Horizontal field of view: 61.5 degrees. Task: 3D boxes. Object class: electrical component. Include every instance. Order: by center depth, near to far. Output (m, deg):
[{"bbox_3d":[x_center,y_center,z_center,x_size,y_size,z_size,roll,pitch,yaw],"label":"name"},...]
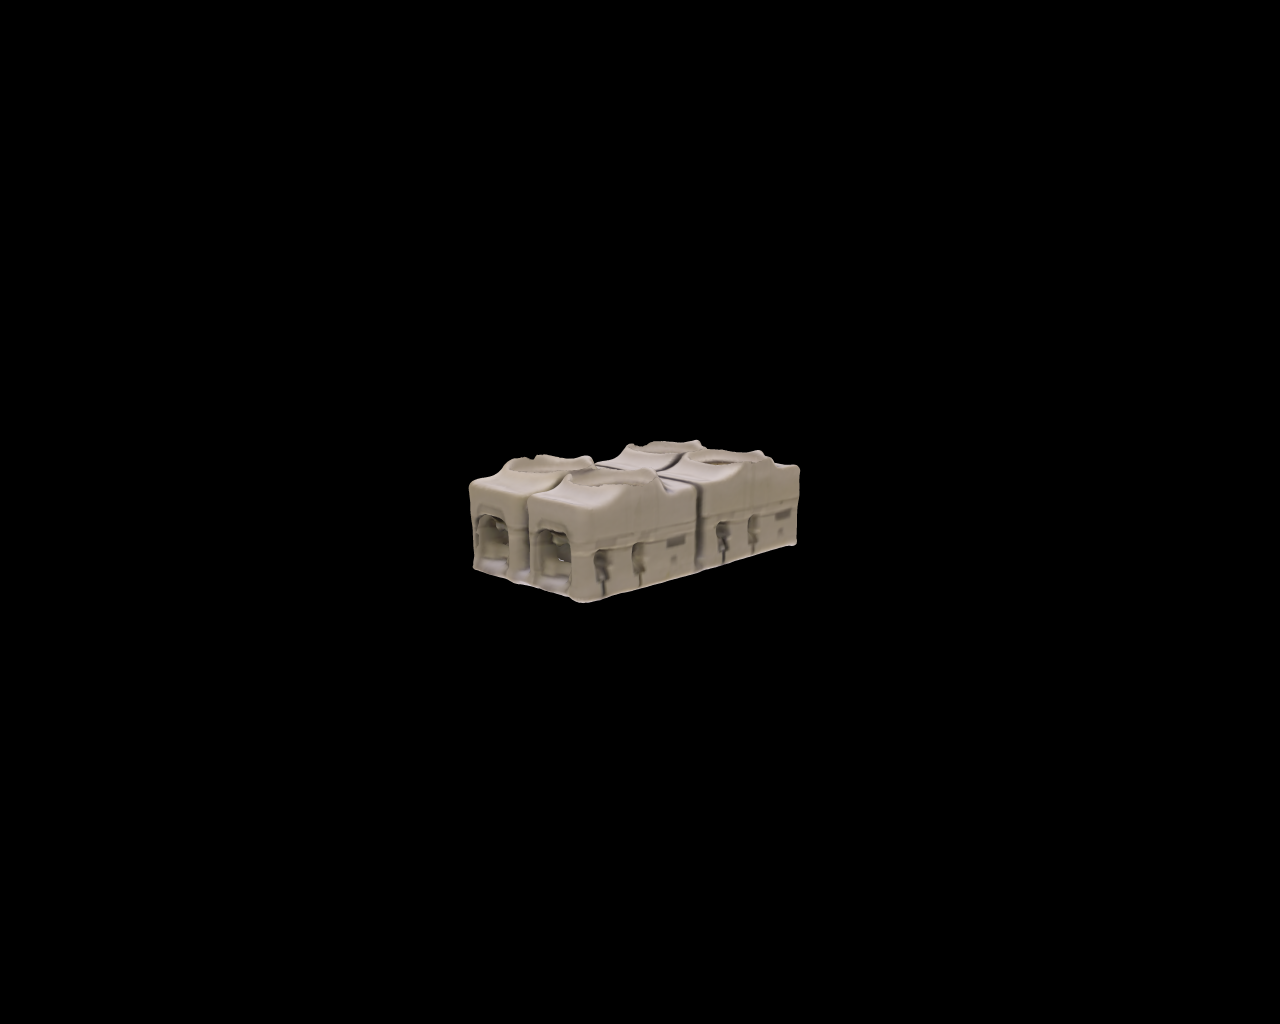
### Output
[{"bbox_3d":[0.001,-0.003,0.650,0.186,0.060,0.105,-11,17,-42],"label":"electrical component"}]
